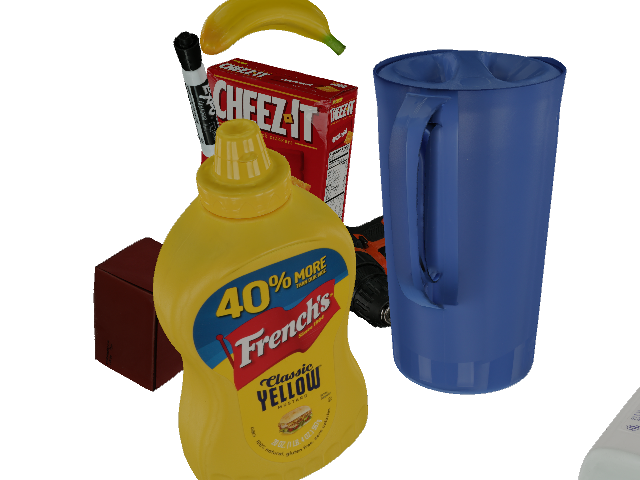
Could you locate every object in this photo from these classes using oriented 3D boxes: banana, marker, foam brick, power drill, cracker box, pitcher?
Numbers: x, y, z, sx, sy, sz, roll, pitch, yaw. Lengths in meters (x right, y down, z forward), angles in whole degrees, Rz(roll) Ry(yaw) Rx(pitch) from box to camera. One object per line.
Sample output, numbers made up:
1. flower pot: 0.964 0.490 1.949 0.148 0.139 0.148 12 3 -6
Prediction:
1. banana: -0.052 -0.213 1.040 0.197 0.070 0.037 -13 -32 -47
2. marker: -0.092 -0.111 0.817 0.020 0.020 0.121 0 -38 8
3. foam brick: -0.111 0.047 0.696 0.053 0.078 0.051 25 36 24
4. power drill: 0.080 0.008 0.972 0.187 0.057 0.185 -15 30 -22
5. cracker box: -0.054 -0.084 1.219 0.164 0.214 0.072 17 27 24
6. pitcher: 0.101 -0.011 0.776 0.149 0.243 0.145 -8 22 -15

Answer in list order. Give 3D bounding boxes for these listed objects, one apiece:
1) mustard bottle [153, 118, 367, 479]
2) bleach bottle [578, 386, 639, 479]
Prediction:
1. mustard bottle: -0.028 0.030 0.501 0.096 0.192 0.058 -20 38 -20
2. bleach bottle: 0.244 0.102 0.630 0.103 0.068 0.250 18 29 31
